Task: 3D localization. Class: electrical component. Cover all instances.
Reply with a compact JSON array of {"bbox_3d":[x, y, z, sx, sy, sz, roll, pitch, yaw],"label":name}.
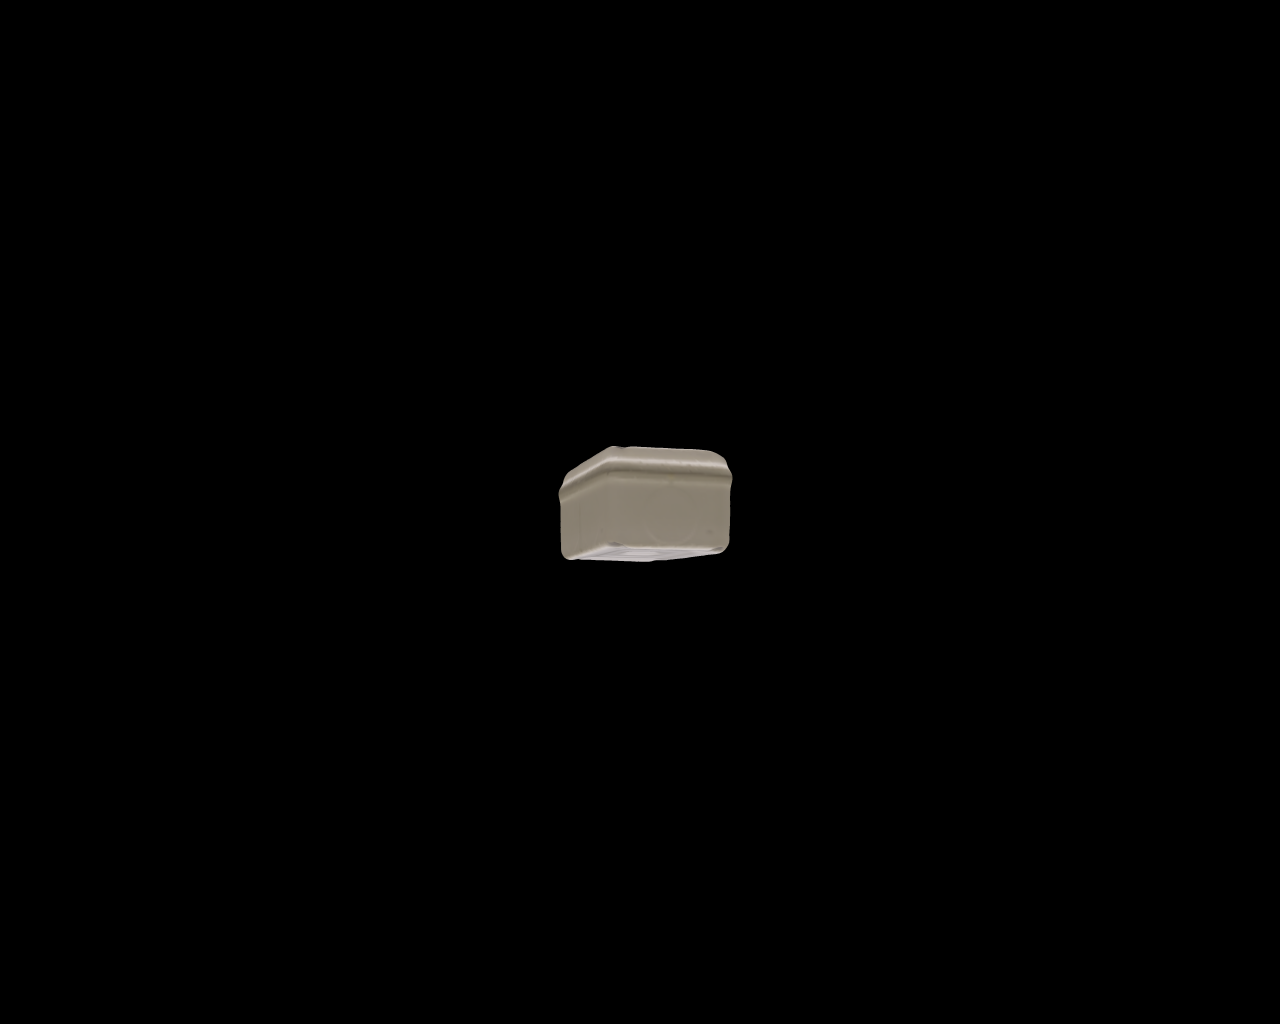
[{"bbox_3d":[0.001,-0.003,0.650,0.078,0.057,0.113,2,-7,-19],"label":"electrical component"}]
